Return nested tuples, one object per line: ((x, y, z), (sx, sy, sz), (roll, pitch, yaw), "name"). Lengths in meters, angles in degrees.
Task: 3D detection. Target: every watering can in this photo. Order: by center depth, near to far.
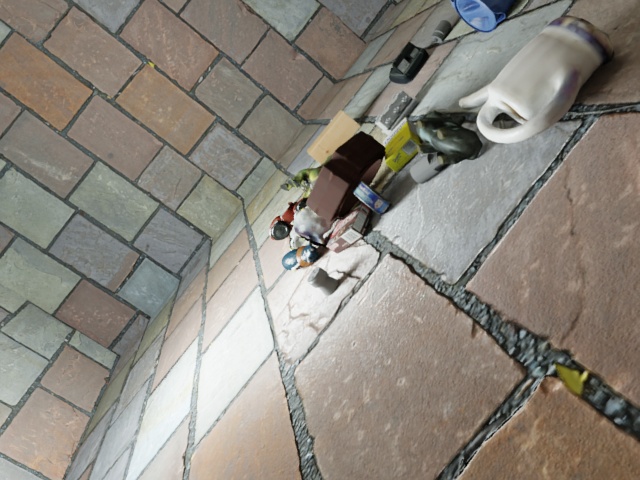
((0.348, -0.271, 0.874), (0.103, 0.222, 0.354), (39, 17, -17), "watering can")

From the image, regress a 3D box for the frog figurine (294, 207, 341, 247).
((0.004, -0.069, 1.372), (0.123, 0.161, 0.136), (23, -9, 2), "frog figurine")

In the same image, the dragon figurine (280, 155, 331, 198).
((-0.003, -0.242, 1.807), (0.121, 0.246, 0.408), (46, -22, -14), "dragon figurine")
